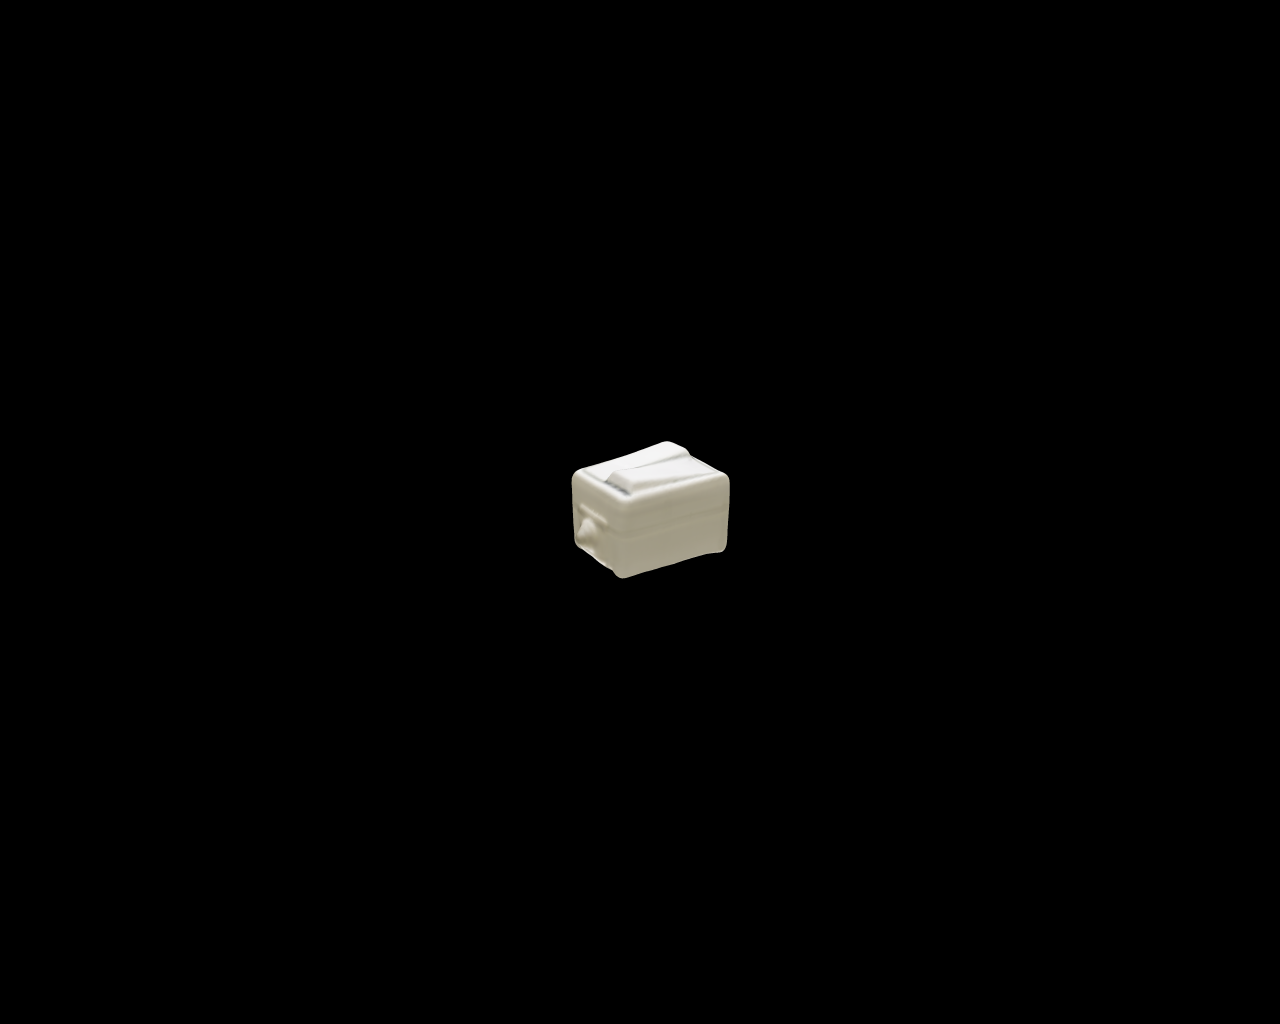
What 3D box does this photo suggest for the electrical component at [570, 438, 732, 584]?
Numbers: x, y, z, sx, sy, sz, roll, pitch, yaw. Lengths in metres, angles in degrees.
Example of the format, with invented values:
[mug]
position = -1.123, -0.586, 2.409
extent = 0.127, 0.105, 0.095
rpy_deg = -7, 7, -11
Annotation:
[electrical component]
position = 0.001, -0.003, 0.650
extent = 0.096, 0.061, 0.062
rpy_deg = -14, 27, -29
